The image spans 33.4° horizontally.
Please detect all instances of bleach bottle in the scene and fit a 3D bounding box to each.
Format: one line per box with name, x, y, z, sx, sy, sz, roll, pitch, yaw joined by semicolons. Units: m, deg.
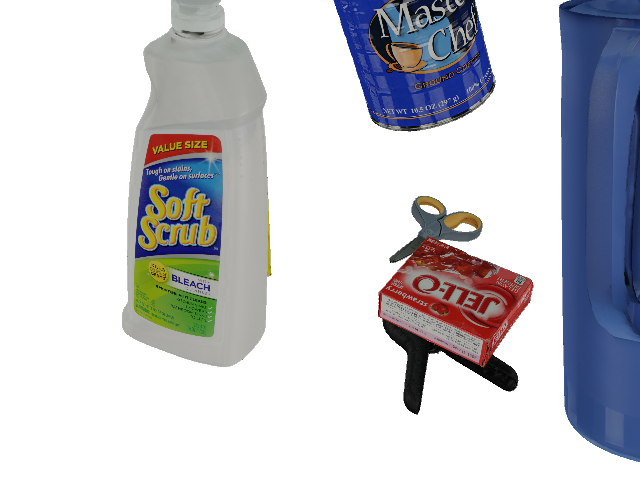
bleach bottle;-0.083;-0.039;0.685;0.103;0.251;0.068;17;37;20

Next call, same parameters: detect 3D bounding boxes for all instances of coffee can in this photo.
coffee can;0.067;-0.169;0.802;0.103;0.140;0.103;-15;33;10

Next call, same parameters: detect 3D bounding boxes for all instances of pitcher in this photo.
pitcher;0.183;-0.006;0.557;0.149;0.243;0.145;-4;18;-9

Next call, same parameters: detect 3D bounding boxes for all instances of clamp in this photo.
clamp;0.122;0.100;1.076;0.120;0.171;0.039;1;-45;-18

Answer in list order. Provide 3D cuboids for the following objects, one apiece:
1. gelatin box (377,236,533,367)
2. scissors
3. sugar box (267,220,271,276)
gelatin box;0.097;0.042;0.769;0.089;0.030;0.073;24;47;24
scissors;0.112;-0.016;1.230;0.096;0.016;0.201;37;32;32
sugar box;-0.094;-0.048;1.320;0.048;0.176;0.093;-11;25;-15
